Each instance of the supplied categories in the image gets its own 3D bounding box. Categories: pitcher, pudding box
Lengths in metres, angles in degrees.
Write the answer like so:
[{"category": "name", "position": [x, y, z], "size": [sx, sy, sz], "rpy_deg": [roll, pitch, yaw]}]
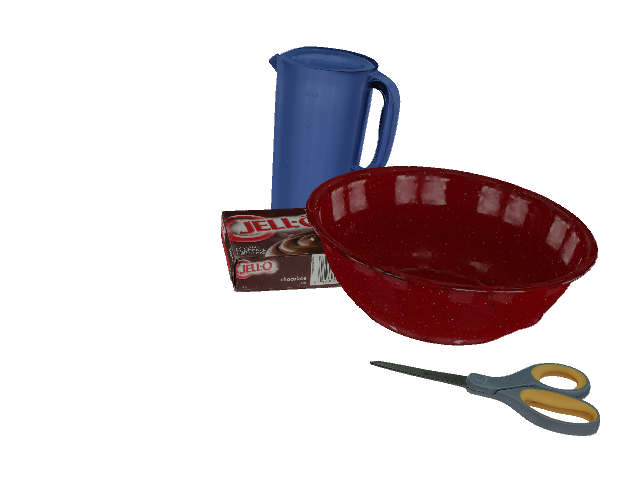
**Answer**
[{"category": "pitcher", "position": [0.007, -0.127, 1.413], "size": [0.144, 0.243, 0.149], "rpy_deg": [-2, 24, -19]}, {"category": "pudding box", "position": [-0.026, 0.006, 0.920], "size": [0.113, 0.039, 0.090], "rpy_deg": [-1, 28, -12]}]

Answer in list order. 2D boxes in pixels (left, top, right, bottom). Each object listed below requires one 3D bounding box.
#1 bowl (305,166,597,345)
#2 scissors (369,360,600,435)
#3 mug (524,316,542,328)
[{"category": "bowl", "position": [0.069, 0.013, 0.599], "size": [0.162, 0.055, 0.162], "rpy_deg": [6, 25, -3]}, {"category": "scissors", "position": [0.154, 0.121, 0.953], "size": [0.202, 0.016, 0.096], "rpy_deg": [19, 31, 20]}, {"category": "mug", "position": [0.197, 0.035, 1.141], "size": [0.093, 0.081, 0.117], "rpy_deg": [-5, 30, -9]}]
